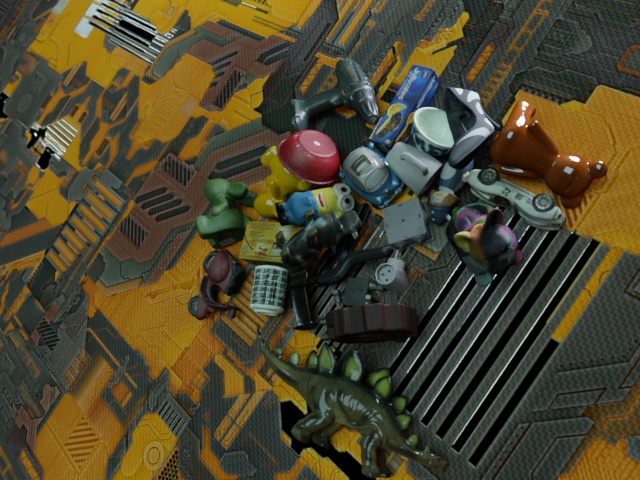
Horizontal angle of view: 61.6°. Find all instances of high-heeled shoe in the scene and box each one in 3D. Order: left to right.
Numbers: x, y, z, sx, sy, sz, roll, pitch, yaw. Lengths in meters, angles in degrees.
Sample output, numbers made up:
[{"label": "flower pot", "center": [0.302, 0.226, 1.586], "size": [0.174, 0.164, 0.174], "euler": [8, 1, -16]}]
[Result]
[{"label": "high-heeled shoe", "center": [0.271, -0.232, 1.069], "size": [0.145, 0.249, 0.086], "euler": [39, 135, 12]}]

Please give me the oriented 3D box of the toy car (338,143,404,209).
[{"label": "toy car", "center": [0.103, -0.147, 1.180], "size": [0.109, 0.102, 0.162], "euler": [-44, 56, 10]}]

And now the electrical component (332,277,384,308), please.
[{"label": "electrical component", "center": [0.078, 0.117, 1.134], "size": [0.102, 0.045, 0.078], "euler": [13, 81, 32]}]

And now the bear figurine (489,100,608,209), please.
[{"label": "bear figurine", "center": [0.426, -0.159, 1.011], "size": [0.196, 0.120, 0.132], "euler": [27, 42, 9]}]

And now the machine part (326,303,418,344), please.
[{"label": "machine part", "center": [0.100, 0.164, 1.034], "size": [0.179, 0.179, 0.056], "euler": [-12, 69, 25]}]

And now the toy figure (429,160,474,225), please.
[{"label": "toy figure", "center": [0.263, -0.106, 1.105], "size": [0.058, 0.064, 0.154], "euler": [27, 85, -8]}]

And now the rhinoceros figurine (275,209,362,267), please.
[{"label": "rhinoceros figurine", "center": [-0.002, -0.003, 1.131], "size": [0.190, 0.112, 0.073], "euler": [-31, 43, 10]}]

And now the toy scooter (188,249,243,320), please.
[{"label": "toy scooter", "center": [-0.236, 0.118, 1.291], "size": [0.135, 0.075, 0.183], "euler": [22, 88, 34]}]

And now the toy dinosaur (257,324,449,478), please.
[{"label": "toy dinosaur", "center": [0.035, 0.314, 1.060], "size": [0.472, 0.105, 0.198], "euler": [21, 76, 24]}]

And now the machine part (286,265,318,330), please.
[{"label": "machine part", "center": [-0.037, 0.128, 1.178], "size": [0.084, 0.039, 0.139], "euler": [-14, 79, 44]}]

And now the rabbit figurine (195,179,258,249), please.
[{"label": "rabbit figurine", "center": [-0.239, -0.088, 1.337], "size": [0.159, 0.121, 0.170], "euler": [-23, 66, 13]}]

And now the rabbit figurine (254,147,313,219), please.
[{"label": "rabbit figurine", "center": [-0.086, -0.112, 1.285], "size": [0.173, 0.122, 0.162], "euler": [-46, 66, 24]}]

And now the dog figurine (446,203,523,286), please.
[{"label": "dog figurine", "center": [0.286, -0.012, 0.963], "size": [0.108, 0.219, 0.192], "euler": [-33, 61, 11]}]

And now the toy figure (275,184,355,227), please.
[{"label": "toy figure", "center": [-0.009, -0.076, 1.188], "size": [0.180, 0.089, 0.082], "euler": [-16, 103, -11]}]

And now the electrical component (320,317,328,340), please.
[{"label": "electrical component", "center": [0.044, 0.183, 1.143], "size": [0.094, 0.021, 0.063], "euler": [-13, 67, 24]}]

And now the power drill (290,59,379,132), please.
[{"label": "power drill", "center": [0.032, -0.321, 1.280], "size": [0.207, 0.086, 0.232], "euler": [-27, 51, 26]}]

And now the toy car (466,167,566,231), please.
[{"label": "toy car", "center": [0.371, -0.077, 1.023], "size": [0.202, 0.073, 0.056], "euler": [36, 88, 33]}]

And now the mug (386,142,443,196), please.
[{"label": "mug", "center": [0.188, -0.154, 1.114], "size": [0.107, 0.109, 0.081], "euler": [38, 99, 14]}]

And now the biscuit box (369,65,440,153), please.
[{"label": "biscuit box", "center": [0.192, -0.290, 1.204], "size": [0.059, 0.062, 0.202], "euler": [28, 88, 32]}]

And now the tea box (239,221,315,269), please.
[{"label": "tea box", "center": [-0.095, 0.014, 1.253], "size": [0.170, 0.068, 0.098], "euler": [6, 75, 31]}]
